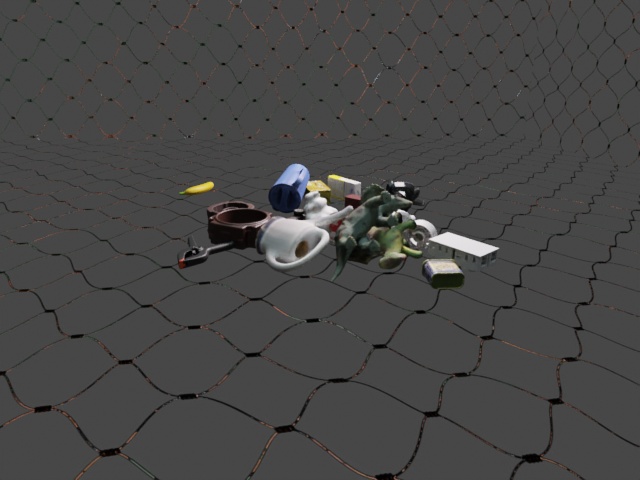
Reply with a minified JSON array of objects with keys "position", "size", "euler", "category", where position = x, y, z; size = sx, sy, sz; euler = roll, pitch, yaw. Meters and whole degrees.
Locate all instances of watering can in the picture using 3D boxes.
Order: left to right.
[{"position":[-0.060,-0.021,1.636],"size":[0.225,0.101,0.354],"euler":[16,44,32],"category":"watering can"}]

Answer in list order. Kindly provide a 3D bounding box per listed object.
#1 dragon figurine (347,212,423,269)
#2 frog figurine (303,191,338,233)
[{"position":[0.174,0.001,1.666],"size":[0.244,0.120,0.414],"euler":[-16,22,-21],"category":"dragon figurine"},{"position":[0.005,-0.091,1.806],"size":[0.138,0.157,0.124],"euler":[-13,25,-37],"category":"frog figurine"}]
